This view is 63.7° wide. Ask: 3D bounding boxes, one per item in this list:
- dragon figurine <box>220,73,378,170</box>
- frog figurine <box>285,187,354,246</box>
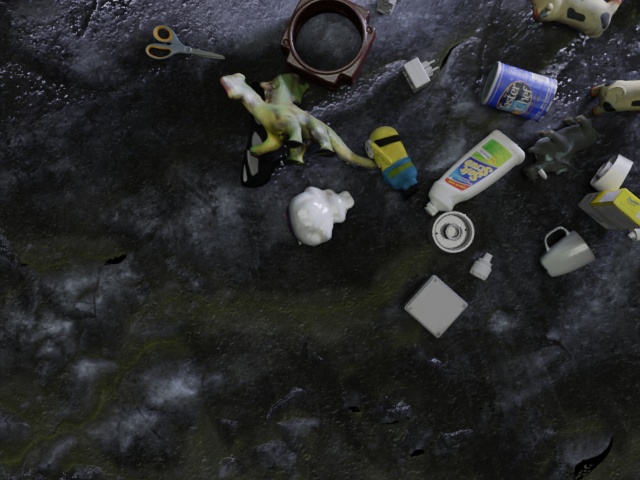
[{"bbox_3d":[-0.046,-0.296,1.212,0.409,0.120,0.247,7,66,-33],"label":"dragon figurine"},{"bbox_3d":[0.004,-0.062,1.226,0.159,0.121,0.139,-16,70,15],"label":"frog figurine"}]
